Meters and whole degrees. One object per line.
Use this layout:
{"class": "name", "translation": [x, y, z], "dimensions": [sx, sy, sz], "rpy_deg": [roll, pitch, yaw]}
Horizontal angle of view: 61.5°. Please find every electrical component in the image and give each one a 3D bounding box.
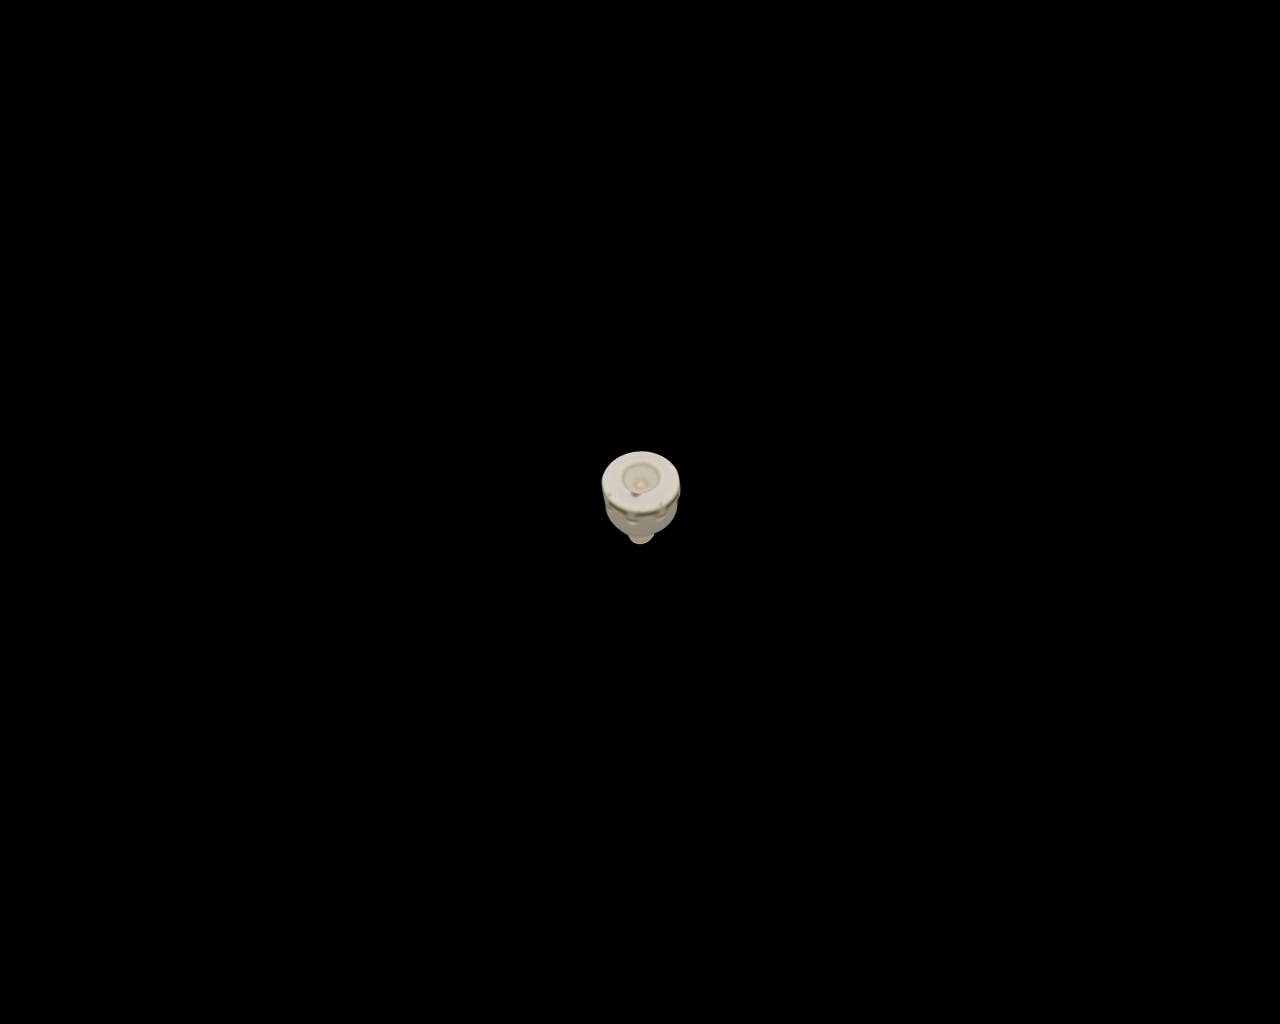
{"class": "electrical component", "translation": [0.001, -0.003, 0.650], "dimensions": [0.048, 0.048, 0.062], "rpy_deg": [0, -37, 0]}
